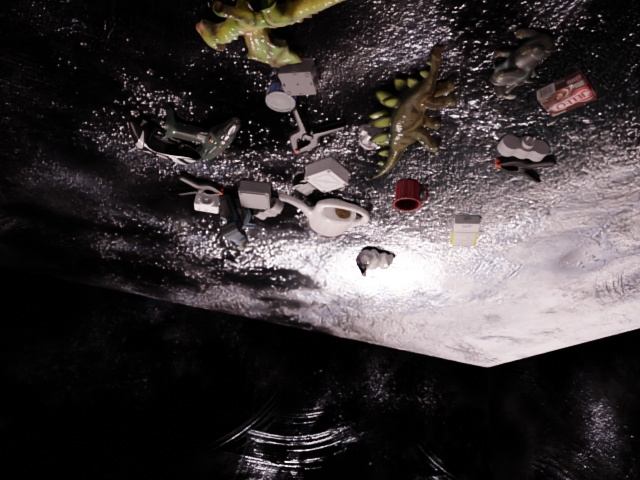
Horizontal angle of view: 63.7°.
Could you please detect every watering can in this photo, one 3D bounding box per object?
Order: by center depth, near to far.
[{"bbox_3d":[0.006,-0.096,1.898,0.347,0.106,0.220,11,154,-10],"label":"watering can"}]

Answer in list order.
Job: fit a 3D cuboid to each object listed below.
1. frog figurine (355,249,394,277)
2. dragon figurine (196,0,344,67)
[{"bbox_3d":[0.241,0.085,2.253,0.160,0.125,0.134,-28,145,-11],"label":"frog figurine"},{"bbox_3d":[-0.093,-0.482,1.156,0.410,0.124,0.239,5,162,8],"label":"dragon figurine"}]
